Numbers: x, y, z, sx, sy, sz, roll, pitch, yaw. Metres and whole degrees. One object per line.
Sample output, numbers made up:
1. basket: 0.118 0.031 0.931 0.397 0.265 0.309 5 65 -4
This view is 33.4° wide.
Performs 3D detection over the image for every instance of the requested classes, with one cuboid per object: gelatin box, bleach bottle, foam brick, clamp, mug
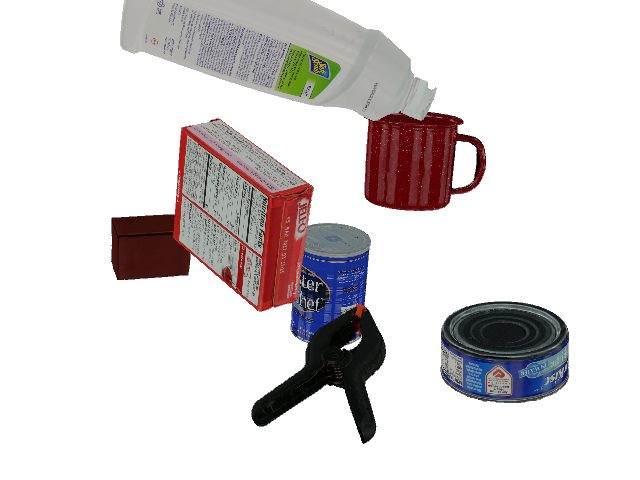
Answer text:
1. gelatin box: -0.044 -0.015 0.584 0.030 0.073 0.089 -18 40 -36
2. bleach bottle: -0.031 -0.152 0.853 0.251 0.068 0.103 22 -31 -3
3. foam brick: -0.179 0.006 1.126 0.078 0.051 0.053 -3 23 -17
4. clamp: 0.024 0.128 1.023 0.120 0.039 0.171 16 46 24
5. mug: 0.095 -0.074 0.990 0.117 0.081 0.093 6 15 12

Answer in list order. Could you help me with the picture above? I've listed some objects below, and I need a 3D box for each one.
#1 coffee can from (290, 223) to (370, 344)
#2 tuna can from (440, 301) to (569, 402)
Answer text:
1. coffee can: 0.013 0.060 1.460 0.103 0.140 0.103 3 23 -1
2. tuna can: 0.123 0.073 0.714 0.086 0.034 0.086 -3 22 1
